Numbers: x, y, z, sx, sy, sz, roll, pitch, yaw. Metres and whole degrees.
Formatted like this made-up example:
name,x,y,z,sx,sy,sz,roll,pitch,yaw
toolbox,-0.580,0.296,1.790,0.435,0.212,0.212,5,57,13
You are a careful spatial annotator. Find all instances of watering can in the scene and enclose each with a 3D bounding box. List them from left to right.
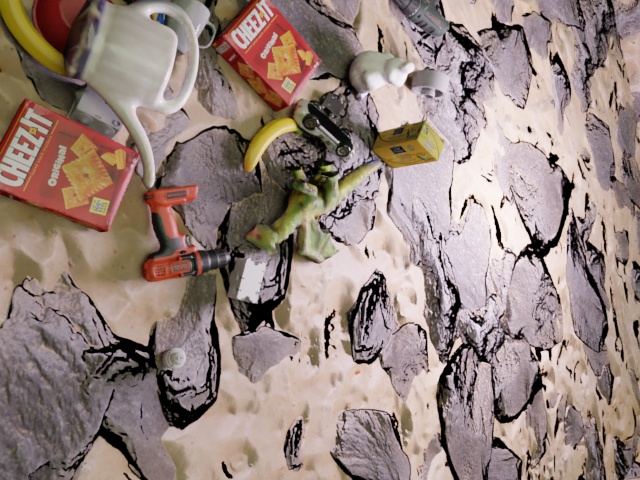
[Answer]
name,x,y,z,sx,sy,sz,roll,pitch,yaw
watering can,-0.343,-0.285,0.923,0.223,0.104,0.350,18,79,-30

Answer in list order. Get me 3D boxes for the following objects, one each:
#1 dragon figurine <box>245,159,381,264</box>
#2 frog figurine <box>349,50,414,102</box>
name,x,y,z,sx,sy,sz,roll,pitch,yaw
dragon figurine,0.004,-0.064,1.267,0.413,0.123,0.239,-12,113,-35
frog figurine,0.157,-0.442,1.343,0.139,0.159,0.121,-43,112,-29
